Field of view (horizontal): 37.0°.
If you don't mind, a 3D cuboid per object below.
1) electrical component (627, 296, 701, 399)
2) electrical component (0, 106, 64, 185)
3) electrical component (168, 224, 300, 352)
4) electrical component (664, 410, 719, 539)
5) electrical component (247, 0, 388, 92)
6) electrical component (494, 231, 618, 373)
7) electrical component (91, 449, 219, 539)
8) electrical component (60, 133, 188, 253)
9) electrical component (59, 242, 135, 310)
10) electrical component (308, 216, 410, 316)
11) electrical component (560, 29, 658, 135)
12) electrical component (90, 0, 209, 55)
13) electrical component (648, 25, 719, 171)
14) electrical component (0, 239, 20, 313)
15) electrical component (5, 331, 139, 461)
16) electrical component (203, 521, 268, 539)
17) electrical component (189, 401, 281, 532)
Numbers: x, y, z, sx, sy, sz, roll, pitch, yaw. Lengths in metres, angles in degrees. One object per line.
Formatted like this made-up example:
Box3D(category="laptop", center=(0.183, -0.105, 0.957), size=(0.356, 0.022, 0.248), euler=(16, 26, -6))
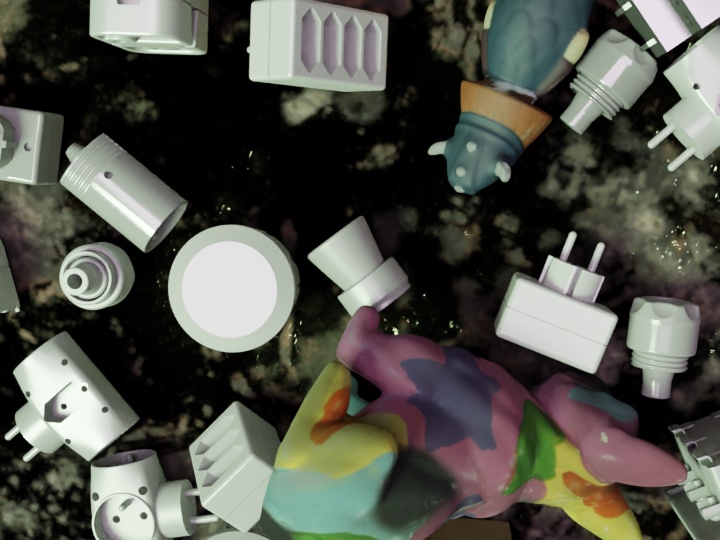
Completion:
Box3D(category="electrical component", center=(0.189, 0.049, 0.675), size=(0.043, 0.043, 0.062), euler=(6, 97, 5))
Box3D(category="electrical component", center=(-0.236, -0.082, 0.687), size=(0.066, 0.077, 0.047), euler=(8, 96, 5))
Box3D(category="electrical component", center=(-0.079, 0.010, 0.693), size=(0.080, 0.051, 0.080), euler=(0, 95, 5))
Box3D(category="electrical component", center=(0.224, 0.123, 0.638), size=(0.079, 0.121, 0.063), euler=(-22, 90, 7))
Box3D(category="electrical component", center=(-0.038, -0.138, 0.670), size=(0.076, 0.083, 0.047), euler=(7, 97, 43))
Box3D(category="electrical component", center=(0.129, 0.015, 0.675), size=(0.066, 0.047, 0.076), euler=(22, 97, 3))
Box3D(category="electrical component", center=(-0.133, 0.160, 0.714), size=(0.079, 0.044, 0.077), euler=(-8, 94, 6))
Box3D(category="electrical component", center=(-0.157, -0.053, 0.699), size=(0.081, 0.043, 0.043), euler=(39, 97, 1))
Box3D(category="electrical component", center=(-0.174, 0.005, 0.696), size=(0.043, 0.062, 0.043), euler=(0, 95, 5))
Box3D(category="electrical component", center=(0.000, 0.000, 0.688), size=(0.045, 0.045, 0.055), euler=(-36, 91, 7))
Box3D(category="electrical component", center=(0.150, -0.113, 0.665), size=(0.043, 0.043, 0.062), euler=(39, 99, 1))
Box3D(category="electrical component", center=(-0.127, -0.167, 0.660), size=(0.054, 0.095, 0.059), euler=(3, 95, 5))
Box3D(category="electrical component", center=(0.214, -0.095, 0.660), size=(0.079, 0.043, 0.077), euler=(-41, 90, 7))
Box3D(category="electrical component", center=(-0.285, 0.012, 0.708), size=(0.096, 0.062, 0.061), euler=(-14, 93, 7))
Box3D(category="electrical component", center=(-0.201, 0.095, 0.716), size=(0.079, 0.043, 0.077), euler=(-40, 90, 7))
Box3D(category="electrical component", center=(-0.075, 0.205, 0.709), size=(0.080, 0.051, 0.080), euler=(0, 95, 5))
Box3D(category="electrical component", center=(-0.064, 0.136, 0.700), size=(0.047, 0.065, 0.077), euler=(-45, 118, 7))
